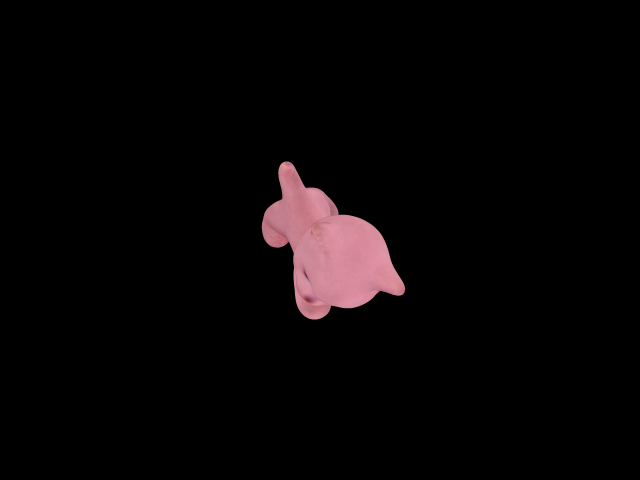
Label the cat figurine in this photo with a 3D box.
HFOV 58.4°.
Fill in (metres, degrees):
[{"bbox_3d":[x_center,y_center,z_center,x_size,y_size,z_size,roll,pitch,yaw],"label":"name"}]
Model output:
[{"bbox_3d":[0.004,0.001,0.400,0.067,0.118,0.127,-26,69,-10],"label":"cat figurine"}]
